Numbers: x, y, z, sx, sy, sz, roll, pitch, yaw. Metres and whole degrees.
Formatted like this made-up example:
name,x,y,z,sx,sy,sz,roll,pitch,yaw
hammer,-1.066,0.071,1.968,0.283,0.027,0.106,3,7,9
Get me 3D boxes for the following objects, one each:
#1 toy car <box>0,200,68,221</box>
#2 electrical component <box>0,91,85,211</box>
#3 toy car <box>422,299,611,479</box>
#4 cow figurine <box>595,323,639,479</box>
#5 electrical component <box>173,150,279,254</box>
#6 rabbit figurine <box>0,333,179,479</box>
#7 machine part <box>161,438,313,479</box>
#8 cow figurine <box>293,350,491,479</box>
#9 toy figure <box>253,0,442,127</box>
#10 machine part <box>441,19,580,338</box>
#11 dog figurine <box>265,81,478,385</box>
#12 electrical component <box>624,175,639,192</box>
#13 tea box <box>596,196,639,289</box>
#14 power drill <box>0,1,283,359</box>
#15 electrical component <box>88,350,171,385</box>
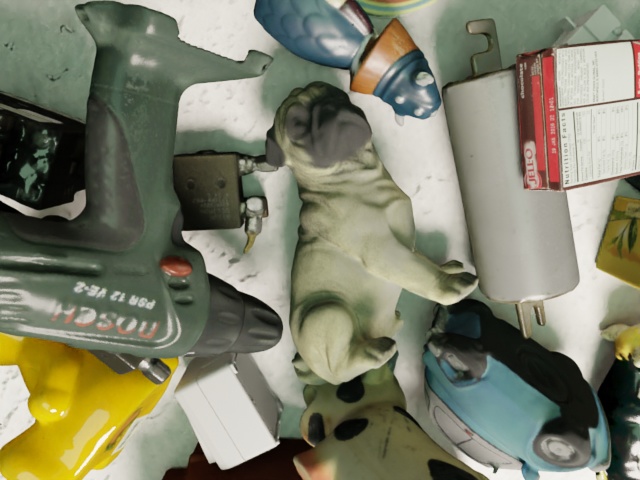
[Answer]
name,x,y,z,sx,sy,sz,roll,pitch,yaw
toy car,-0.253,-0.015,0.381,0.202,0.073,0.056,24,93,25
electrical component,-0.222,-0.069,0.374,0.115,0.134,0.058,18,100,-2
toy car,0.141,0.130,0.435,0.162,0.109,0.103,33,119,3
cow figurine,0.272,0.128,0.452,0.098,0.068,0.167,-5,101,7
electrical component,-0.086,-0.031,0.427,0.102,0.045,0.078,3,103,-1
rabbit figurine,-0.209,0.087,0.420,0.173,0.122,0.162,34,97,10
machine part,-0.049,0.284,0.472,0.202,0.087,0.200,1,101,-2
cow figurine,0.049,0.158,0.401,0.127,0.195,0.085,-26,120,-25
toy figure,0.026,-0.144,0.395,0.154,0.064,0.058,31,90,-5
machine part,0.146,-0.043,0.409,0.079,0.079,0.243,-14,100,3
dog figurine,0.001,-0.002,0.414,0.172,0.121,0.190,-41,87,-2
electrical component,0.293,-0.089,0.416,0.075,0.048,0.119,37,97,-6
tea box,0.287,0.017,0.375,0.098,0.170,0.068,11,100,-1
power drill,-0.095,-0.025,0.343,0.232,0.086,0.207,10,102,-43
electrical component,-0.136,0.058,0.382,0.021,0.063,0.094,-26,119,35
